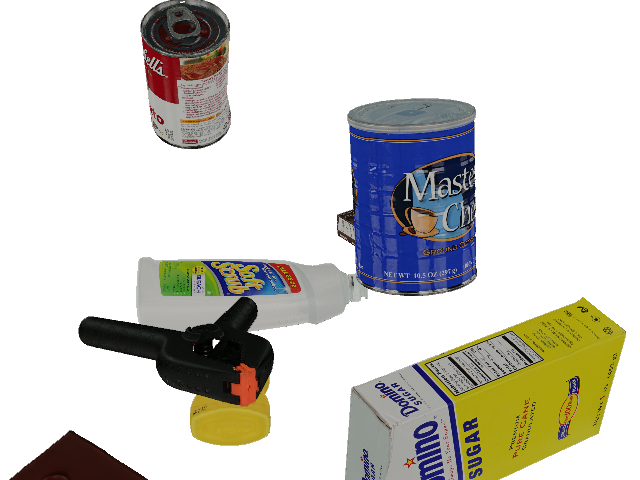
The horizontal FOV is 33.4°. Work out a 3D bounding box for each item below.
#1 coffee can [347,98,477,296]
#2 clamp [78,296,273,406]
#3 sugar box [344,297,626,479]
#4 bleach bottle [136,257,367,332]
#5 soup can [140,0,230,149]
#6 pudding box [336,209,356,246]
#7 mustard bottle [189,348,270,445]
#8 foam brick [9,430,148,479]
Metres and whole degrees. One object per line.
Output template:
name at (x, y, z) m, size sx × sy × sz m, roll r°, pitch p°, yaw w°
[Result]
coffee can at (0.076, -0.038, 0.876) m, size 0.103 × 0.140 × 0.103 m, roll -3°, pitch 18°, yaw 1°
clamp at (-0.090, 0.087, 0.888) m, size 0.164 × 0.036 × 0.210 m, roll -10°, pitch 16°, yaw -31°
sugar box at (0.100, 0.105, 0.648) m, size 0.176 × 0.093 × 0.048 m, roll -20°, pitch 41°, yaw -27°
bleach bottle at (-0.075, 0.057, 1.185) m, size 0.250 × 0.068 × 0.102 m, roll -5°, pitch 35°, yaw -4°
soup can at (-0.105, -0.131, 0.848) m, size 0.068 × 0.068 × 0.102 m, roll 0°, pitch -39°, yaw -3°
pudding box at (0.093, -0.020, 1.537) m, size 0.113 × 0.039 × 0.090 m, roll -21°, pitch 35°, yaw -31°
mustard bottle at (-0.112, 0.181, 1.351) m, size 0.096 × 0.058 × 0.191 m, roll -3°, pitch 27°, yaw -2°
foam brick at (-0.094, 0.129, 0.450) m, size 0.078 × 0.051 × 0.052 m, roll 24°, pitch 45°, yaw 30°
